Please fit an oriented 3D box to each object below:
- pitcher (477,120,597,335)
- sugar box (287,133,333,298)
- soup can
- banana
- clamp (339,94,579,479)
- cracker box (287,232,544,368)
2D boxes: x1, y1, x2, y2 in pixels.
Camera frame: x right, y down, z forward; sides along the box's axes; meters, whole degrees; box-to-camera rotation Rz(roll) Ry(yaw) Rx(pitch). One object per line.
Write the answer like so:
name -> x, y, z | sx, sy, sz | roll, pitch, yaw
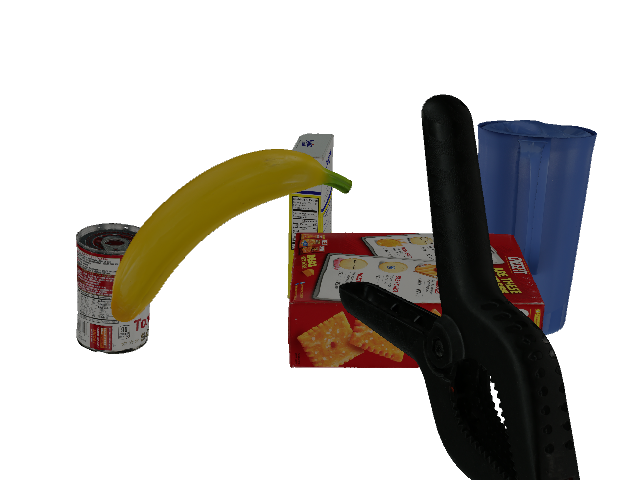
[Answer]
pitcher -> 0.238, -0.014, 1.231 | 0.149, 0.243, 0.145 | -6, 16, -32
sugar box -> -0.012, -0.028, 1.240 | 0.048, 0.176, 0.093 | 2, 22, 8
soup can -> -0.188, 0.044, 0.970 | 0.068, 0.102, 0.068 | 5, 21, -2
banana -> -0.076, -0.012, 0.748 | 0.198, 0.069, 0.037 | -29, 22, 7
clamp -> 0.074, 0.042, 0.534 | 0.036, 0.165, 0.210 | -6, 45, -25
cracker box -> 0.080, 0.053, 0.966 | 0.213, 0.072, 0.164 | 1, 22, 0
